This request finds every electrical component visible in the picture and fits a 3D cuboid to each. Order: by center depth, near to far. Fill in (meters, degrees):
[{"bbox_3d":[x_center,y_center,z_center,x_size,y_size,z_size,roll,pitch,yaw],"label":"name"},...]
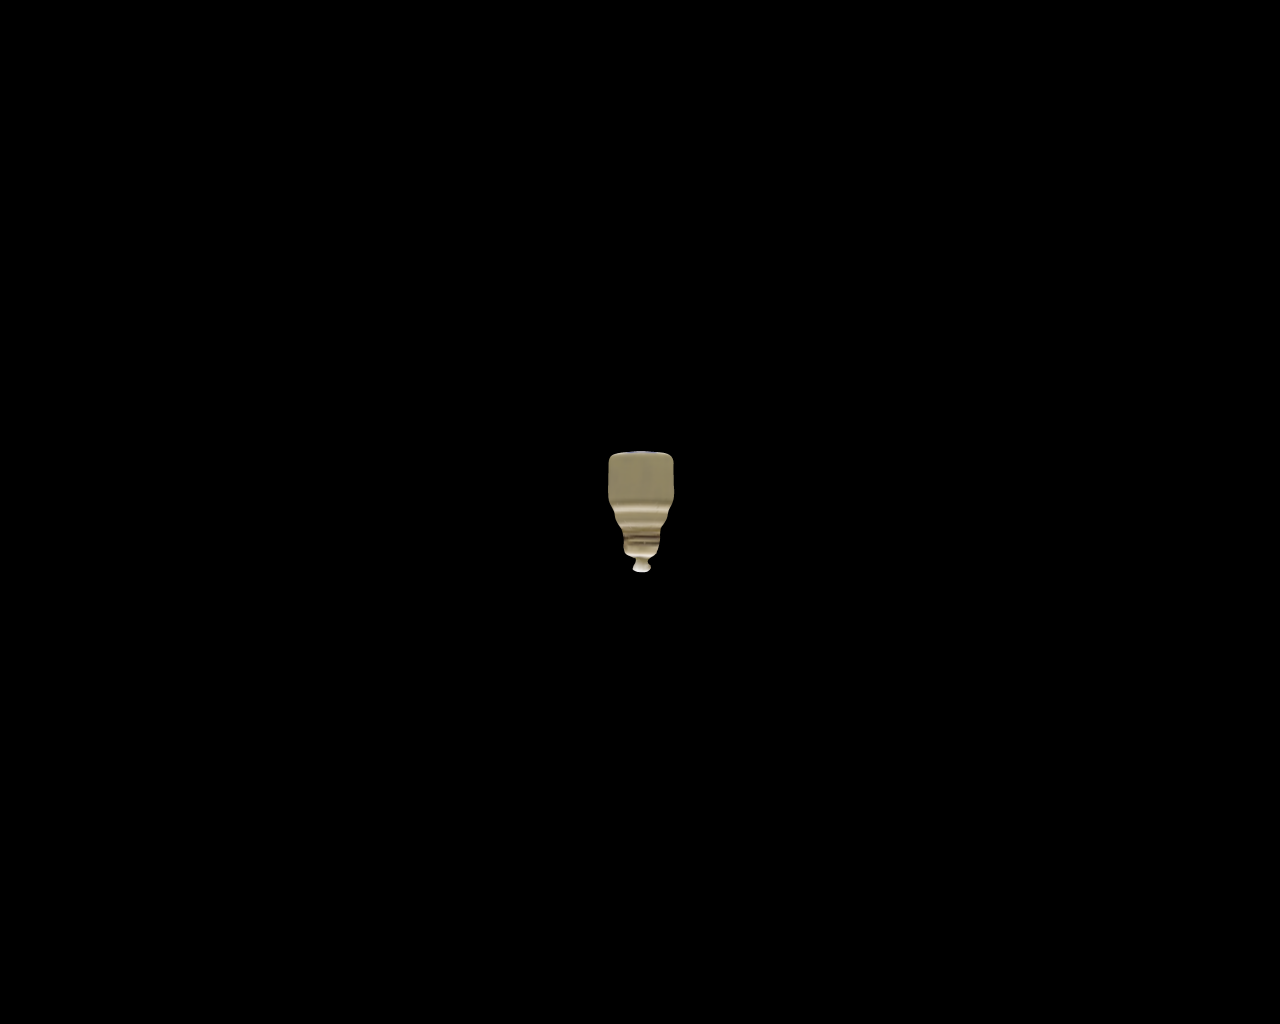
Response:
[{"bbox_3d":[0.001,-0.003,0.650,0.040,0.078,0.040,0,-3,0],"label":"electrical component"}]
